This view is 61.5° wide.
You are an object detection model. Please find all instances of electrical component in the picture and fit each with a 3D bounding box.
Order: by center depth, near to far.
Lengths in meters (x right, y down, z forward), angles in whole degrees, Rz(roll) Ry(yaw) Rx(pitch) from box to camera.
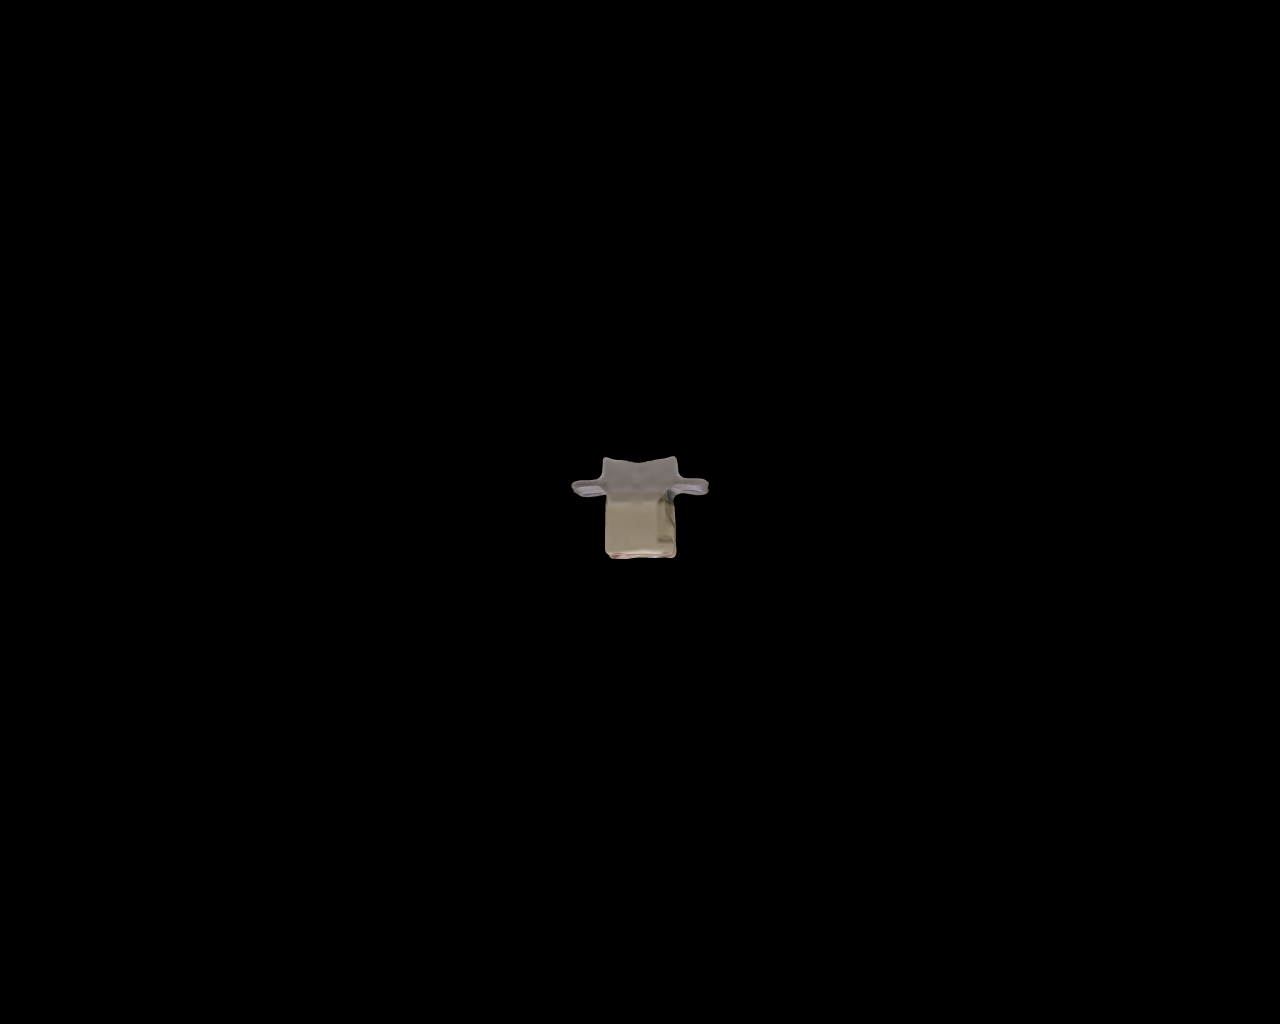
[{"bbox_3d":[0.001,-0.003,0.650,0.081,0.063,0.042,-1,-7,5],"label":"electrical component"}]
